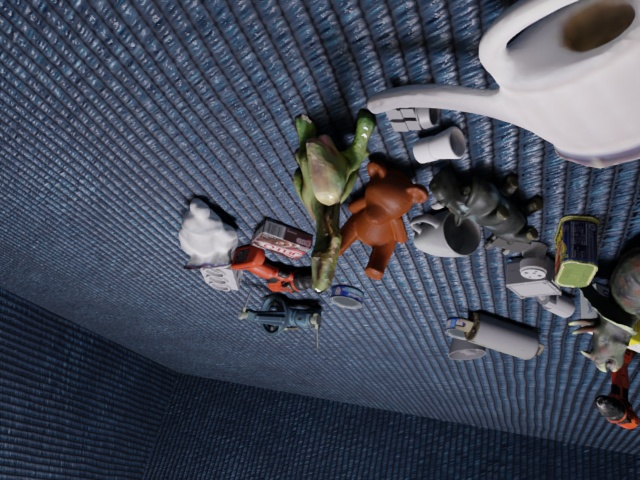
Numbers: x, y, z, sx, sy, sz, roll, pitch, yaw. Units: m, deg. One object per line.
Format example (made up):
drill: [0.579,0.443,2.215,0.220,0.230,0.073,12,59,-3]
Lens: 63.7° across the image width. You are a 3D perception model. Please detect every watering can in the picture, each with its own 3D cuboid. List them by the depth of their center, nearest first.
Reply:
watering can: [0.237,-0.159,0.537,0.222,0.106,0.345,32,148,-34]

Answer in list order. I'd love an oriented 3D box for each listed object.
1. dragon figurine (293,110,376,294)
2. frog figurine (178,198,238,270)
dragon figurine: [0.002,-0.038,0.759,0.122,0.248,0.402,7,152,3]
frog figurine: [-0.248,-0.024,1.114,0.137,0.125,0.157,7,118,33]
